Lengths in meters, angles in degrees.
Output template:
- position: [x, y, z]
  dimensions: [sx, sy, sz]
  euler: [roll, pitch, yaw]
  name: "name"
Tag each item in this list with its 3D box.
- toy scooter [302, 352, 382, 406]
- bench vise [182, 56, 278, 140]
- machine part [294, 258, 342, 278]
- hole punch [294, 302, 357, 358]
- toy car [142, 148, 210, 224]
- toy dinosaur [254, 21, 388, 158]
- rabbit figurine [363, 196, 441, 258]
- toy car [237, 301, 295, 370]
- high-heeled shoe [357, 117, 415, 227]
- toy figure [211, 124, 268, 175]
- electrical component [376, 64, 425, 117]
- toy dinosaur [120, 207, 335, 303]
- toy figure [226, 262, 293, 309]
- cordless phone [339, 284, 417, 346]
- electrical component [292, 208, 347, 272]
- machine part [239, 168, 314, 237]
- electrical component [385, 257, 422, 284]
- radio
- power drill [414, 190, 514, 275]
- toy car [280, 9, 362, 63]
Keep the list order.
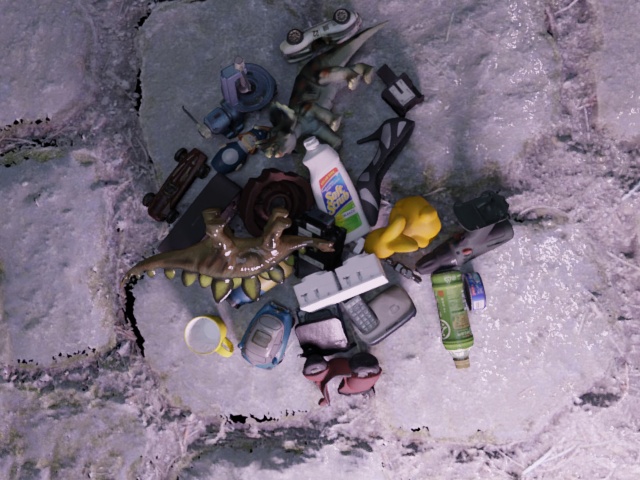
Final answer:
- position: [0.049, 0.328, 1.243]
  dimensions: [0.184, 0.075, 0.135]
  euler: [1, 113, -6]
  name: "toy scooter"
- position: [-0.193, -0.326, 1.204]
  dimensions: [0.224, 0.240, 0.129]
  euler: [-29, 82, -10]
  name: "bench vise"
- position: [0.004, 0.078, 1.270]
  dimensions: [0.139, 0.039, 0.084]
  euler: [12, 97, 5]
  name: "machine part"
- position: [0.004, 0.207, 1.254]
  dimensions: [0.142, 0.092, 0.115]
  euler: [-15, 119, 4]
  name: "hole punch"
- position: [-0.350, -0.133, 1.306]
  dimensions: [0.089, 0.053, 0.202]
  euler: [38, 95, 9]
  name: "toy car"
- position: [-0.004, -0.342, 1.238]
  dimensions: [0.192, 0.131, 0.404]
  euler: [25, 83, 15]
  name: "toy dinosaur"
- position: [0.179, -0.011, 1.188]
  dimensions: [0.173, 0.162, 0.121]
  euler: [-29, 97, 1]
  name: "rabbit figurine"
- position: [-0.125, 0.229, 1.252]
  dimensions: [0.109, 0.103, 0.161]
  euler: [26, 95, 5]
  name: "toy car"
- position: [0.159, -0.157, 1.219]
  dimensions: [0.145, 0.086, 0.248]
  euler: [-11, 74, 19]
  name: "high-heeled shoe"
- position: [-0.189, -0.216, 1.286]
  dimensions: [0.154, 0.058, 0.064]
  euler: [-38, 125, 4]
  name: "toy figure"
- position: [0.177, -0.347, 1.246]
  dimensions: [0.075, 0.048, 0.119]
  euler: [-43, 85, 4]
  name: "electrical component"
- position: [-0.203, 0.035, 1.152]
  dimensions: [0.472, 0.105, 0.198]
  euler: [-1, 112, 2]
  name: "toy dinosaur"
- position: [-0.144, 0.091, 1.266]
  dimensions: [0.180, 0.082, 0.089]
  euler: [-45, 93, 1]
  name: "toy figure"
- position: [0.116, 0.132, 1.231]
  dimensions: [0.146, 0.088, 0.184]
  euler: [-38, 84, 5]
  name: "cordless phone"
- position: [-0.002, -0.004, 1.204]
  dimensions: [0.115, 0.058, 0.134]
  euler: [27, 136, 20]
  name: "electrical component"
- position: [-0.100, -0.079, 1.229]
  dimensions: [0.179, 0.056, 0.179]
  euler: [-12, 115, -27]
  name: "machine part"
- position: [0.191, 0.069, 1.234]
  dimensions: [0.094, 0.063, 0.021]
  euler: [34, 94, 7]
  name: "electrical component"
- position: [-0.266, -0.045, 1.254]
  dimensions: [0.073, 0.131, 0.229]
  euler: [40, 94, 5]
  name: "radio"
- position: [0.315, -0.007, 1.154]
  dimensions: [0.232, 0.207, 0.086]
  euler: [-21, 58, -4]
  name: "power drill"
- position: [0.003, -0.475, 1.254]
  dimensions: [0.202, 0.073, 0.056]
  euler: [-21, 84, 6]
  name: "toy car"
